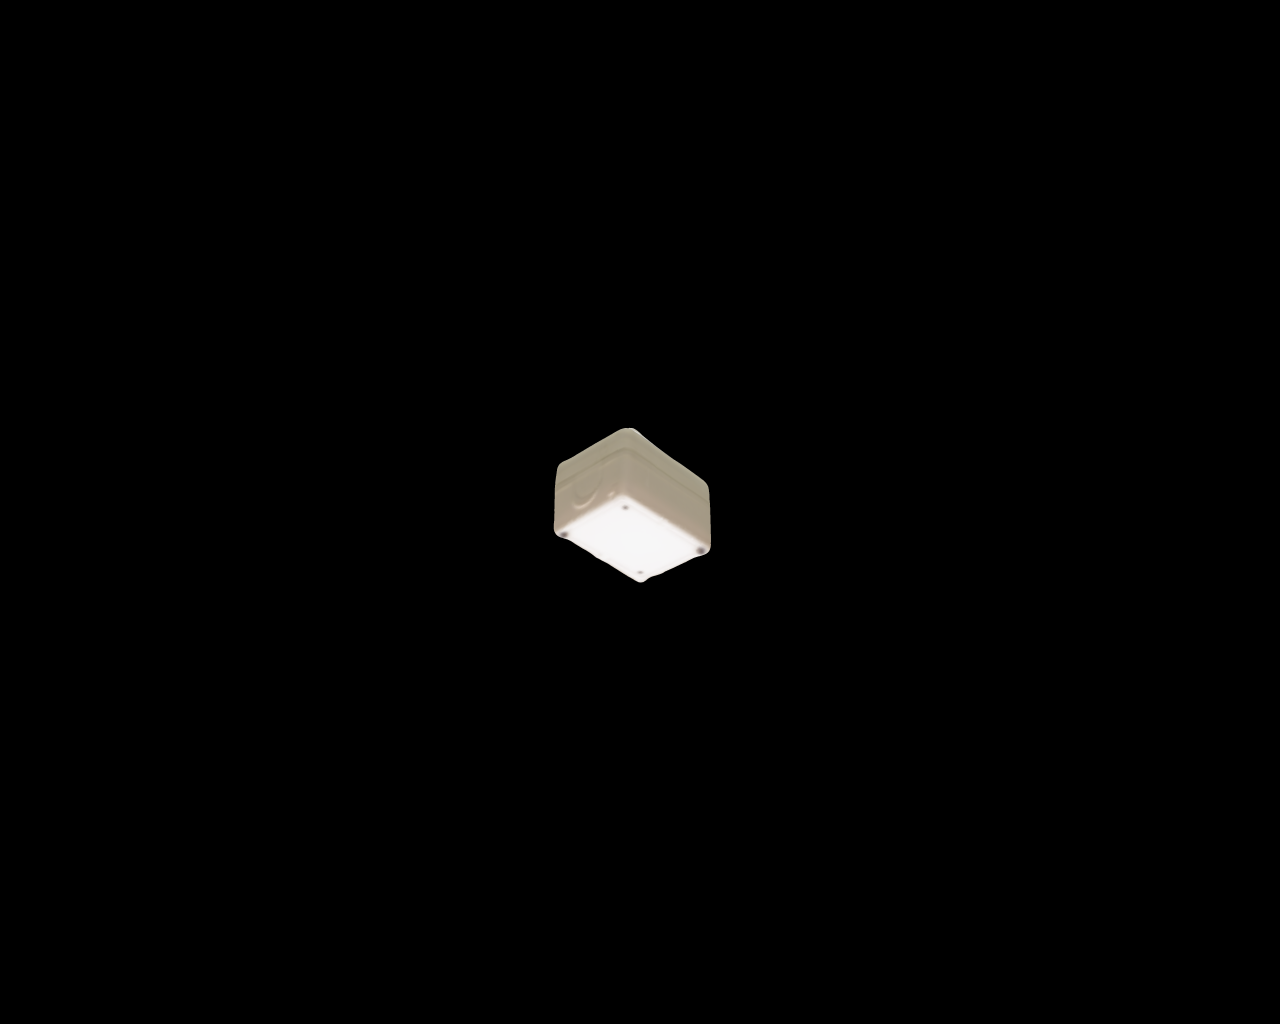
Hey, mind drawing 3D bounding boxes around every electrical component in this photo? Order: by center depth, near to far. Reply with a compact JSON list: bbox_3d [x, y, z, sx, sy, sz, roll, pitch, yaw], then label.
[{"bbox_3d":[0.001,-0.003,0.650,0.061,0.061,0.096,-27,-44,33],"label":"electrical component"}]
